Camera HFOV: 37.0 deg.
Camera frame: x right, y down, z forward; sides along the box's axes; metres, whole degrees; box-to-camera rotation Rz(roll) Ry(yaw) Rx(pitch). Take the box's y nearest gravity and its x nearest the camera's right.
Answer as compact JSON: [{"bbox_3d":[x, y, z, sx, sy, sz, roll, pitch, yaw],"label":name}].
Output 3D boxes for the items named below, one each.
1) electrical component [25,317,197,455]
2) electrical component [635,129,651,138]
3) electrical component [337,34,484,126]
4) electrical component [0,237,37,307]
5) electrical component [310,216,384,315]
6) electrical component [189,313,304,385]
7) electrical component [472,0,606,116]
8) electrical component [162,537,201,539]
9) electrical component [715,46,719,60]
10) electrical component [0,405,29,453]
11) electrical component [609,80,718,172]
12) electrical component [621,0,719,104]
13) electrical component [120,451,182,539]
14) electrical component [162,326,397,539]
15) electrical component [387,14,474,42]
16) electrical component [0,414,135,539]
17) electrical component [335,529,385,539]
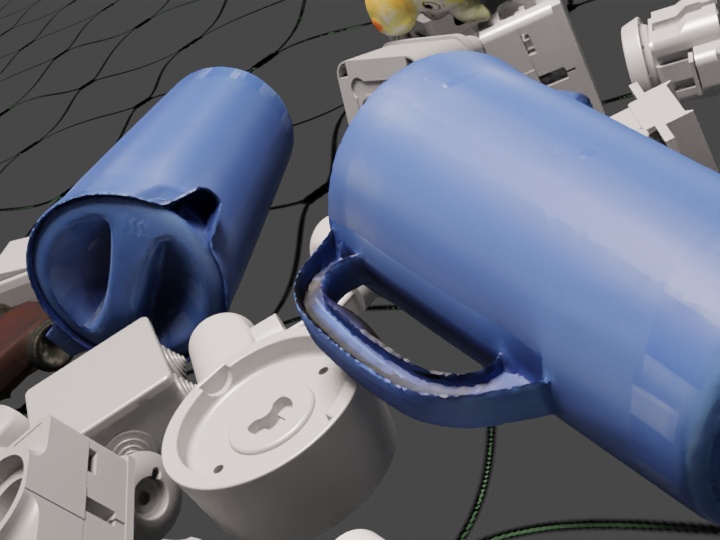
[{"bbox_3d":[-0.145,0.085,0.639,0.100,0.048,0.099,-33,28,-6],"label":"electrical component"},{"bbox_3d":[0.150,-0.043,0.554,0.043,0.062,0.043,-23,29,13],"label":"electrical component"},{"bbox_3d":[0.041,-0.084,0.665,0.057,0.113,0.078,-27,22,-35],"label":"electrical component"},{"bbox_3d":[-0.239,0.003,0.847,0.096,0.061,0.061,-19,30,21],"label":"electrical component"},{"bbox_3d":[0.000,0.000,0.646,0.077,0.043,0.079,5,44,47],"label":"electrical component"},{"bbox_3d":[-0.056,0.051,0.617,0.079,0.043,0.077,-31,28,-2],"label":"electrical component"},{"bbox_3d":[0.117,-0.159,0.745,0.062,0.089,0.150,-21,29,16],"label":"electrical component"},{"bbox_3d":[-0.083,0.153,0.475,0.043,0.043,0.062,-15,33,26],"label":"electrical component"},{"bbox_3d":[0.262,-0.122,0.591,0.100,0.048,0.100,-40,30,-18],"label":"electrical component"},{"bbox_3d":[-0.221,0.125,0.651,0.079,0.043,0.077,-1,39,42],"label":"electrical component"},{"bbox_3d":[0.159,-0.068,0.608,0.064,0.042,0.081,-25,28,13],"label":"electrical component"},{"bbox_3d":[0.196,-0.133,0.664,0.057,0.058,0.078,-14,32,23],"label":"electrical component"},{"bbox_3d":[-0.129,0.121,0.572,0.062,0.048,0.048,-11,33,43],"label":"electrical component"},{"bbox_3d":[-0.034,0.085,0.522,0.108,0.060,0.108,-23,29,13],"label":"electrical component"},{"bbox_3d":[0.076,-0.228,0.925,0.089,0.061,0.150,-32,28,-4],"label":"electrical component"},{"bbox_3d":[-0.156,0.162,0.457,0.105,0.060,0.186,-39,33,17],"label":"electrical component"},{"bbox_3d":[0.015,0.129,0.420,0.055,0.045,0.045,4,43,45],"label":"electrical component"}]
